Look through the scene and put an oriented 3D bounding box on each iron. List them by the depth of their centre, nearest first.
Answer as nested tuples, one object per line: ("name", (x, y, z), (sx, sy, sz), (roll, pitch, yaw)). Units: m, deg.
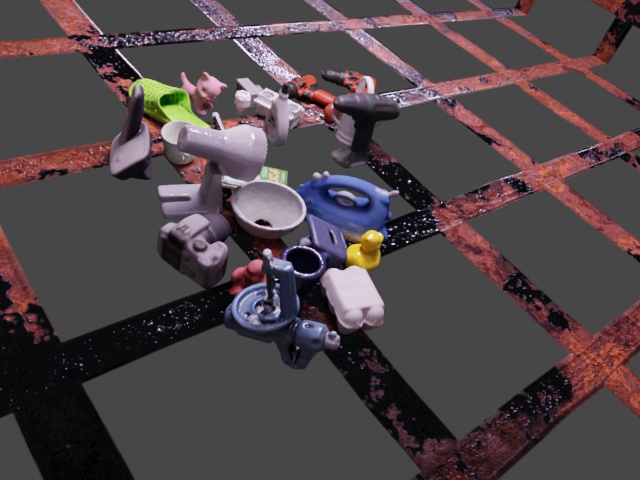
("iron", (0.052, -0.095, 1.324), (0.258, 0.141, 0.118), (18, 41, -2))

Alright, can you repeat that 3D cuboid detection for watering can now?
("watering can", (0.118, -0.365, 1.598), (0.173, 0.194, 0.100), (-14, 51, -32))

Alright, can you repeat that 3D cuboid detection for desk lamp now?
("desk lamp", (-0.230, -0.151, 1.220), (0.204, 0.213, 0.117), (-5, 47, -25))

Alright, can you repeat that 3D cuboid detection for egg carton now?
("egg carton", (0.064, 0.119, 1.156), (0.107, 0.069, 0.150), (-5, 47, -26))

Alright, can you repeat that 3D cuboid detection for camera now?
("camera", (-0.230, 0.001, 1.144), (0.143, 0.101, 0.137), (34, 43, 15))

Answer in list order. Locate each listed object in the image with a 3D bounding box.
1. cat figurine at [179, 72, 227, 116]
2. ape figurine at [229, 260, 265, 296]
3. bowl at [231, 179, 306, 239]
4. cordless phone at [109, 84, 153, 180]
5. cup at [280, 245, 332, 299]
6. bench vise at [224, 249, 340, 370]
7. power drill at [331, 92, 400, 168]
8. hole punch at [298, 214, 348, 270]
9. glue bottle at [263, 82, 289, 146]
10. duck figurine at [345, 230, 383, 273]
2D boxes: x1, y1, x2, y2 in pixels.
("cat figurine", (-0.318, -0.403, 1.527), (0.127, 0.118, 0.067), (24, 42, 5))
("ape figurine", (-0.130, 0.073, 1.112), (0.076, 0.092, 0.077), (-19, 54, -35))
("bowl", (-0.118, -0.055, 1.266), (0.167, 0.075, 0.167), (11, 42, -10))
("cordless phone", (-0.413, -0.236, 1.261), (0.094, 0.185, 0.147), (-1, 46, -22))
("cup", (-0.033, 0.069, 1.153), (0.118, 0.095, 0.091), (-19, 54, -35))
("bench vise", (-0.056, 0.113, 1.002), (0.207, 0.220, 0.121), (13, 42, -8))
("power drill", (0.103, -0.296, 1.508), (0.230, 0.208, 0.075), (-19, 54, -36))
("hole punch", (0.011, 0.004, 1.241), (0.101, 0.091, 0.108), (3, 44, -18))
("glue bottle", (-0.106, -0.334, 1.494), (0.037, 0.173, 0.078), (-18, 54, -35))
("duck figurine", (0.102, 0.019, 1.265), (0.077, 0.086, 0.105), (39, 45, 20))
